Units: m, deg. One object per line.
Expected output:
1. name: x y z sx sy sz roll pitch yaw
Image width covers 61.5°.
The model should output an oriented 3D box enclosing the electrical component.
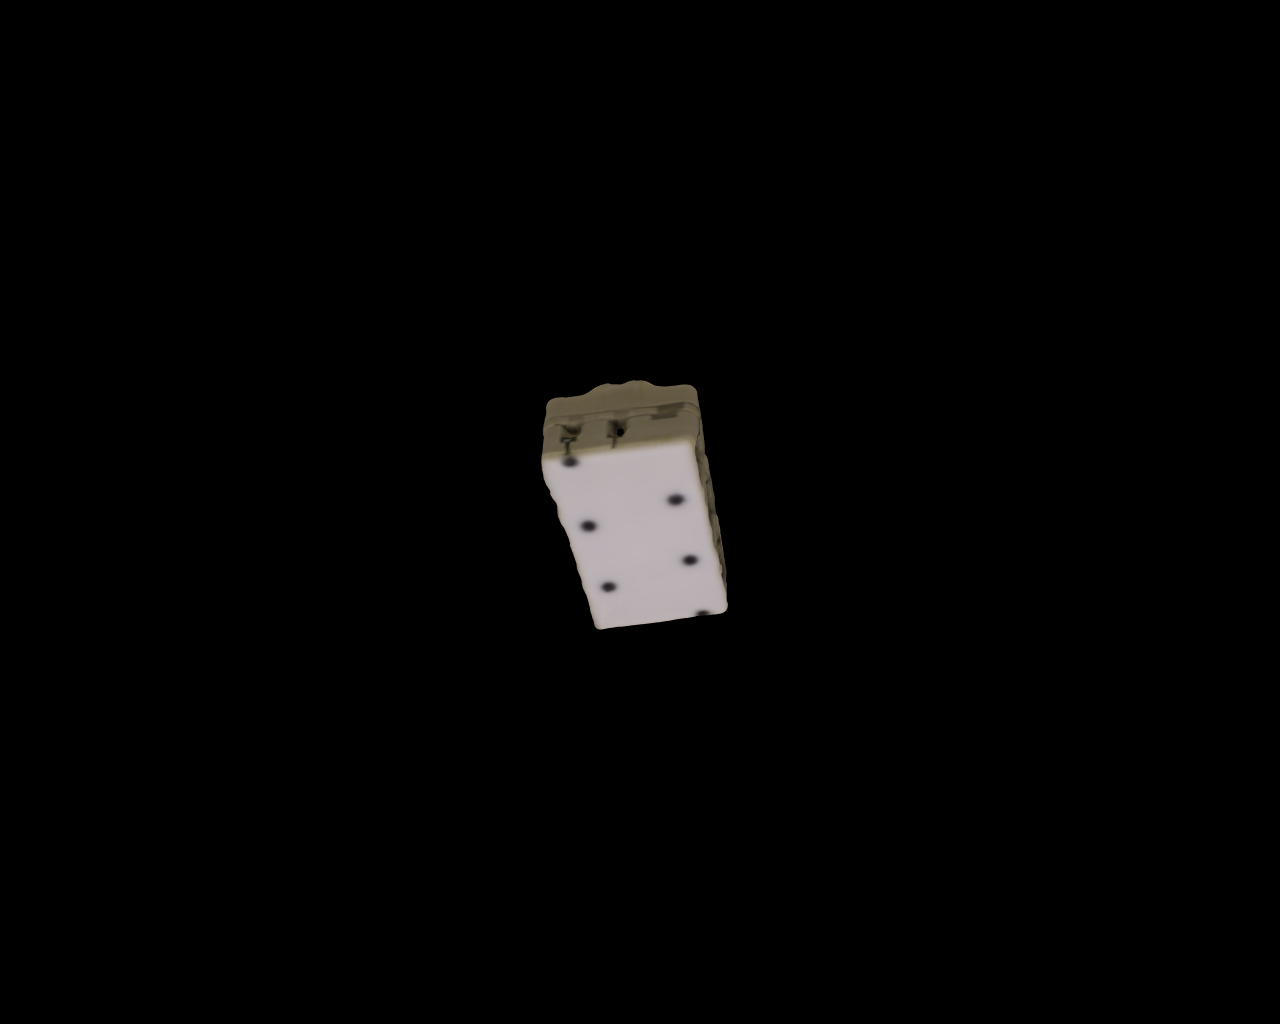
1. electrical component: 0.001 -0.003 0.650 0.089 0.150 0.062 -7 43 7
